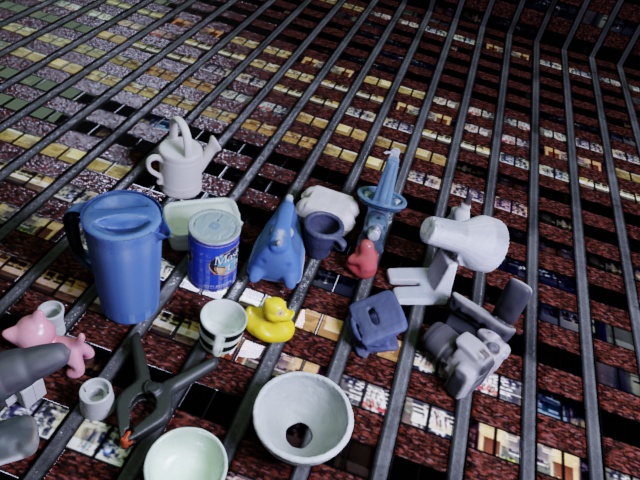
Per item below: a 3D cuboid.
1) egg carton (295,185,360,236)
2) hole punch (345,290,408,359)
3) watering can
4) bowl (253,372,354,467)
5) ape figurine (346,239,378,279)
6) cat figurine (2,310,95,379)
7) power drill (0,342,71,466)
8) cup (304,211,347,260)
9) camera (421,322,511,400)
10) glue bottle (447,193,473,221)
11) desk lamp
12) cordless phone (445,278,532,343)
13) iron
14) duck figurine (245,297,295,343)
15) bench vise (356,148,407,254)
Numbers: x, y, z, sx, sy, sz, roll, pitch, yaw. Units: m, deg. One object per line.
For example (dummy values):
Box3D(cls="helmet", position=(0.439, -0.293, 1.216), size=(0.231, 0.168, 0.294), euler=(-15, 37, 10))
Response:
Box3D(cls="egg carton", position=(0.018, -0.071, 1.380), size=(0.150, 0.069, 0.107), euler=(18, 42, 5))
Box3D(cls="hole punch", position=(0.110, 0.164, 1.132), size=(0.101, 0.091, 0.108), euler=(-4, 44, -18))
Box3D(cls="watering can", position=(-0.320, -0.203, 1.344), size=(0.100, 0.194, 0.173), euler=(32, 45, 20))
Box3D(cls="bowl", position=(-0.032, 0.307, 0.951), size=(0.167, 0.075, 0.167), euler=(7, 42, -7))
Box3D(cls="ape figurine", position=(0.099, 0.035, 1.269), size=(0.078, 0.092, 0.076), euler=(-4, 44, -18))
Box3D(cls="cat figurine", position=(-0.454, 0.167, 0.962), size=(0.128, 0.118, 0.067), euler=(10, 42, -4))
Box3D(cls="power drill", position=(-0.466, 0.238, 0.814), size=(0.230, 0.208, 0.075), euler=(-12, 47, -25))
Box3D(cls="cup", position=(0.012, 0.005, 1.278), size=(0.092, 0.095, 0.117), euler=(-26, 55, -35))
Box3D(cls="camera", position=(0.278, 0.211, 1.117), size=(0.143, 0.101, 0.136), euler=(-25, 54, -35))
Box3D(cls="glue bottle", position=(0.326, -0.043, 1.352), size=(0.037, 0.173, 0.078), euler=(-6, 45, -20))
Box3D(cls="desk lamp", position=(0.270, 0.038, 1.219), size=(0.203, 0.213, 0.117), euler=(0, 43, -14))
Box3D(cls="cordless phone", position=(0.344, 0.126, 1.164), size=(0.147, 0.185, 0.094), euler=(30, 45, 18))
Box3D(cls="iron", position=(-0.082, -0.020, 1.245), size=(0.118, 0.141, 0.258), euler=(10, 42, -3))
Box3D(cls="duck figurine", position=(-0.096, 0.144, 1.105), size=(0.104, 0.086, 0.077), euler=(17, 42, 4))
Box3D(cls="bench vise", position=(0.154, -0.088, 1.321), size=(0.121, 0.220, 0.207), euler=(3, 43, -11))
